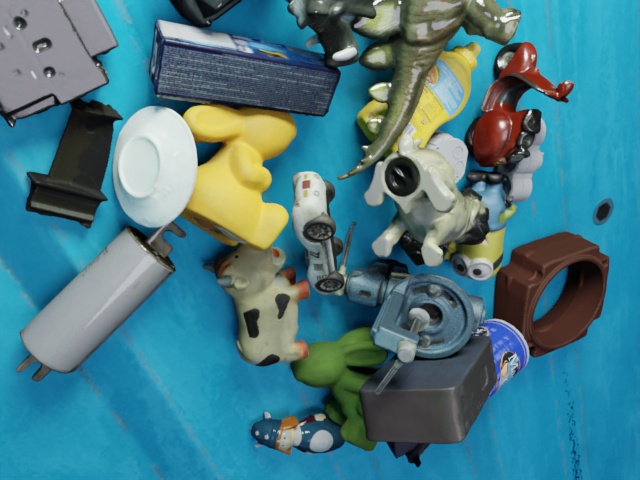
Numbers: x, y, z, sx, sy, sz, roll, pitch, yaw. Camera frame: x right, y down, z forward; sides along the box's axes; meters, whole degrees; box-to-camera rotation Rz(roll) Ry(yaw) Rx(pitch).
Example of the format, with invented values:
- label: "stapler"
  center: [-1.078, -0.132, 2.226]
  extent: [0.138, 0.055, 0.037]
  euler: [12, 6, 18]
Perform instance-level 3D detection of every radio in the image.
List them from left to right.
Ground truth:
- label: "radio"
  center: [0.158, 0.197, 0.742]
  extent: [0.229, 0.131, 0.073]
  euler: [-18, 99, -60]

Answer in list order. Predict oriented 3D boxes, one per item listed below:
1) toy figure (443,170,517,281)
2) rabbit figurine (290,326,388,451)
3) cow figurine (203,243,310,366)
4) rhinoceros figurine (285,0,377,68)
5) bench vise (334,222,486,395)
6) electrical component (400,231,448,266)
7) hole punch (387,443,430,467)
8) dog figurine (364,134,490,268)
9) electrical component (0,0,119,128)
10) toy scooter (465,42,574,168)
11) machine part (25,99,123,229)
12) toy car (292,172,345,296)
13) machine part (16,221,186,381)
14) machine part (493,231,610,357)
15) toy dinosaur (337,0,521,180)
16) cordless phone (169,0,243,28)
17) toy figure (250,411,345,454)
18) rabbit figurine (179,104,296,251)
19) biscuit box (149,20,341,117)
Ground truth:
- label: "toy figure"
  center: [0.257, -0.020, 0.844]
  extent: [0.089, 0.082, 0.180]
  euler: [-10, 111, -31]
- label: "rabbit figurine"
  center: [0.042, 0.210, 0.812]
  extent: [0.170, 0.121, 0.159]
  euler: [38, 98, -19]
- label: "cow figurine"
  center: [-0.082, 0.080, 0.714]
  extent: [0.127, 0.086, 0.194]
  euler: [-13, 118, -28]
- label: "rhinoceros figurine"
  center: [0.013, -0.261, 0.528]
  extent: [0.112, 0.073, 0.190]
  euler: [-40, 144, -15]
- label: "bench vise"
  center: [0.107, 0.092, 0.716]
  extent: [0.224, 0.240, 0.128]
  euler: [24, 110, 10]
- label: "electrical component"
  center: [0.150, -0.011, 0.802]
  extent: [0.045, 0.078, 0.102]
  euler: [-23, 123, 28]
- label: "hole punch"
  center: [0.137, 0.285, 0.886]
  extent: [0.092, 0.142, 0.115]
  euler: [30, 97, -17]
- label: "dog figurine"
  center: [0.161, -0.063, 0.717]
  extent: [0.190, 0.121, 0.172]
  euler: [-24, 127, -46]
- label: "electrical component"
  center: [-0.270, -0.188, 0.517]
  extent: [0.134, 0.058, 0.114]
  euler: [-32, 124, -11]
- label: "toy scooter"
  center: [0.283, -0.182, 0.756]
  extent: [0.075, 0.135, 0.183]
  euler: [4, 110, -30]
- label: "machine part"
  center: [-0.261, -0.084, 0.578]
  extent: [0.084, 0.039, 0.138]
  euler: [21, 102, -27]
- label: "toy car"
  center: [-0.001, -0.002, 0.692]
  extent: [0.056, 0.073, 0.201]
  euler: [-4, 142, 5]
- label: "machine part"
  center: [-0.254, 0.068, 0.621]
  extent: [0.243, 0.079, 0.079]
  euler: [-45, 123, -2]
- label: "machine part"
  center: [0.421, 0.099, 0.975]
  extent: [0.201, 0.087, 0.201]
  euler: [-15, 115, -20]
- label: "toy dinosaur"
  center: [0.130, -0.291, 0.634]
  extent: [0.199, 0.105, 0.470]
  euler: [9, 99, -9]
- label: "cordless phone"
  center: [-0.123, -0.327, 0.533]
  extent: [0.146, 0.089, 0.184]
  euler: [-40, 112, -6]
- label: "toy figure"
  center: [-0.033, 0.305, 0.849]
  extent: [0.154, 0.058, 0.064]
  euler: [11, 67, -28]
- label: "rabbit figurine"
  center: [-0.101, -0.093, 0.629]
  extent: [0.162, 0.122, 0.173]
  euler: [37, 78, -24]
- label: "biscuit box"
  center: [-0.079, -0.184, 0.591]
  extent: [0.202, 0.059, 0.062]
  euler: [2, 129, -28]
